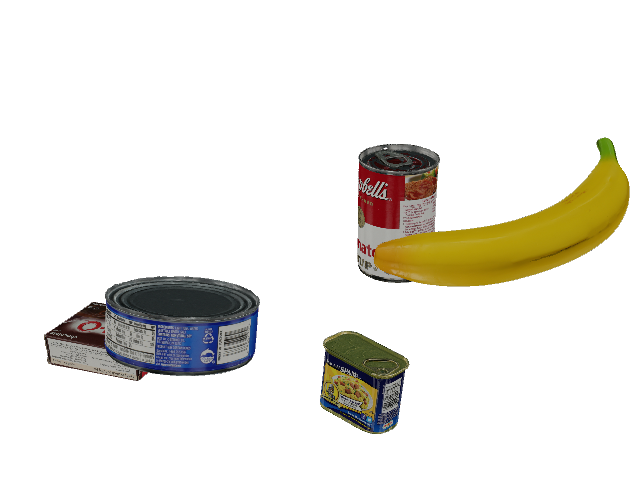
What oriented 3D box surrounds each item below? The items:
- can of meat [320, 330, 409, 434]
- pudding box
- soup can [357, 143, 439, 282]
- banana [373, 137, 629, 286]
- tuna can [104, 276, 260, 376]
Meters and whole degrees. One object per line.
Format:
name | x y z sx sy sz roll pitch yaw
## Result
can of meat | 0.048 0.165 1.234 0.102 0.084 0.057 25 30 36
pudding box | -0.213 0.103 1.105 0.114 0.039 0.089 5 21 22
soup can | 0.065 -0.024 0.909 0.068 0.102 0.068 0 25 0
banana | 0.133 -0.006 0.696 0.197 0.037 0.070 -23 42 -20
tuna can | -0.078 0.047 0.598 0.086 0.034 0.086 4 12 -1
